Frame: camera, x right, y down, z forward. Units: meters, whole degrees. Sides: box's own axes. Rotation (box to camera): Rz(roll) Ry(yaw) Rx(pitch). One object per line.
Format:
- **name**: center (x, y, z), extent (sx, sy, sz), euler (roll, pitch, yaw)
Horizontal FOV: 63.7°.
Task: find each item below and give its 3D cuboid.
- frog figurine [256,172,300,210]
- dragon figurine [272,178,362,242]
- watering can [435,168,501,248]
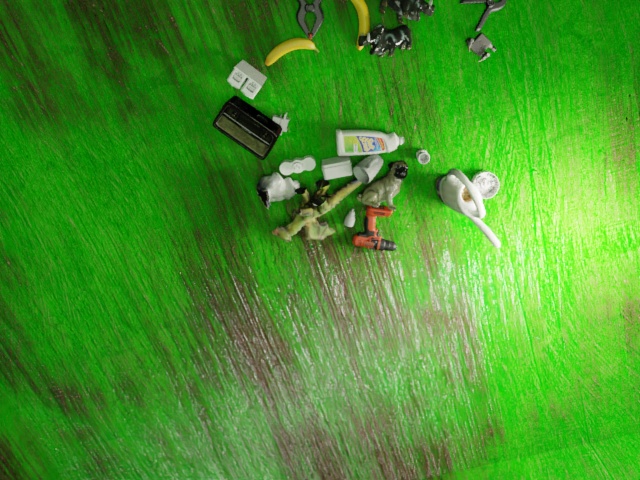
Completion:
- **frog figurine**: center (-0.159, -0.205, 1.983), extent (0.161, 0.134, 0.124), euler (-32, 48, -22)
- **dragon figurine**: center (0.006, -0.101, 2.010), extent (0.411, 0.237, 0.125), euler (-18, 48, -9)
- **watering can**: center (0.554, -0.128, 1.944), extent (0.104, 0.343, 0.227), euler (-34, 21, -4)
